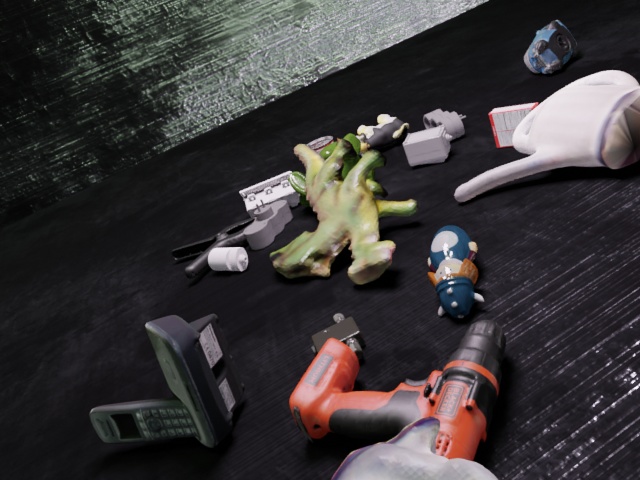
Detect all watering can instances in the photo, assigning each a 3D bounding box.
[{"bbox_3d":[0.392,-0.157,0.816,0.350,0.102,0.226,-42,28,-11],"label":"watering can"}]

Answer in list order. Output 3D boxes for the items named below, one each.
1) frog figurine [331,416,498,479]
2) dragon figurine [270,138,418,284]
[{"bbox_3d":[0.074,0.205,0.316,0.137,0.121,0.161,-57,35,4],"label":"frog figurine"},{"bbox_3d":[0.003,-0.044,0.874,0.245,0.120,0.414,-45,37,-14],"label":"dragon figurine"}]
